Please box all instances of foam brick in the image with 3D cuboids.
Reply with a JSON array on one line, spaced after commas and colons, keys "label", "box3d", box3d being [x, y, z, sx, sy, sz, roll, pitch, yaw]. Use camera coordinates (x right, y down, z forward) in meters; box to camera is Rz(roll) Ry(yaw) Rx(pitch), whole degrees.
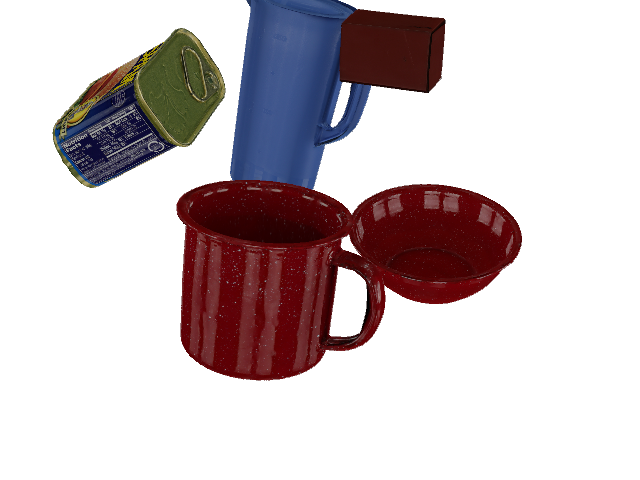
[{"label": "foam brick", "box3d": [0.059, -0.157, 0.881, 0.078, 0.051, 0.053, 10, 27, 16]}]

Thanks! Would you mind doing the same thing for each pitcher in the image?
[{"label": "pitcher", "box3d": [-0.030, -0.173, 1.294, 0.144, 0.243, 0.149, 6, 24, -15]}]

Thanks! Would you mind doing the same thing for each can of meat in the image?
[{"label": "can of meat", "box3d": [-0.123, -0.088, 0.720, 0.084, 0.057, 0.102, -23, 24, 28]}]

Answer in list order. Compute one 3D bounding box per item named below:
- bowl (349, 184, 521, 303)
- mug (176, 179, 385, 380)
[{"label": "bowl", "box3d": [0.106, 0.011, 1.008, 0.162, 0.055, 0.162, 1, 36, -1]}, {"label": "mug", "box3d": [-0.021, 0.024, 0.568, 0.117, 0.081, 0.093, 14, 24, 17]}]
